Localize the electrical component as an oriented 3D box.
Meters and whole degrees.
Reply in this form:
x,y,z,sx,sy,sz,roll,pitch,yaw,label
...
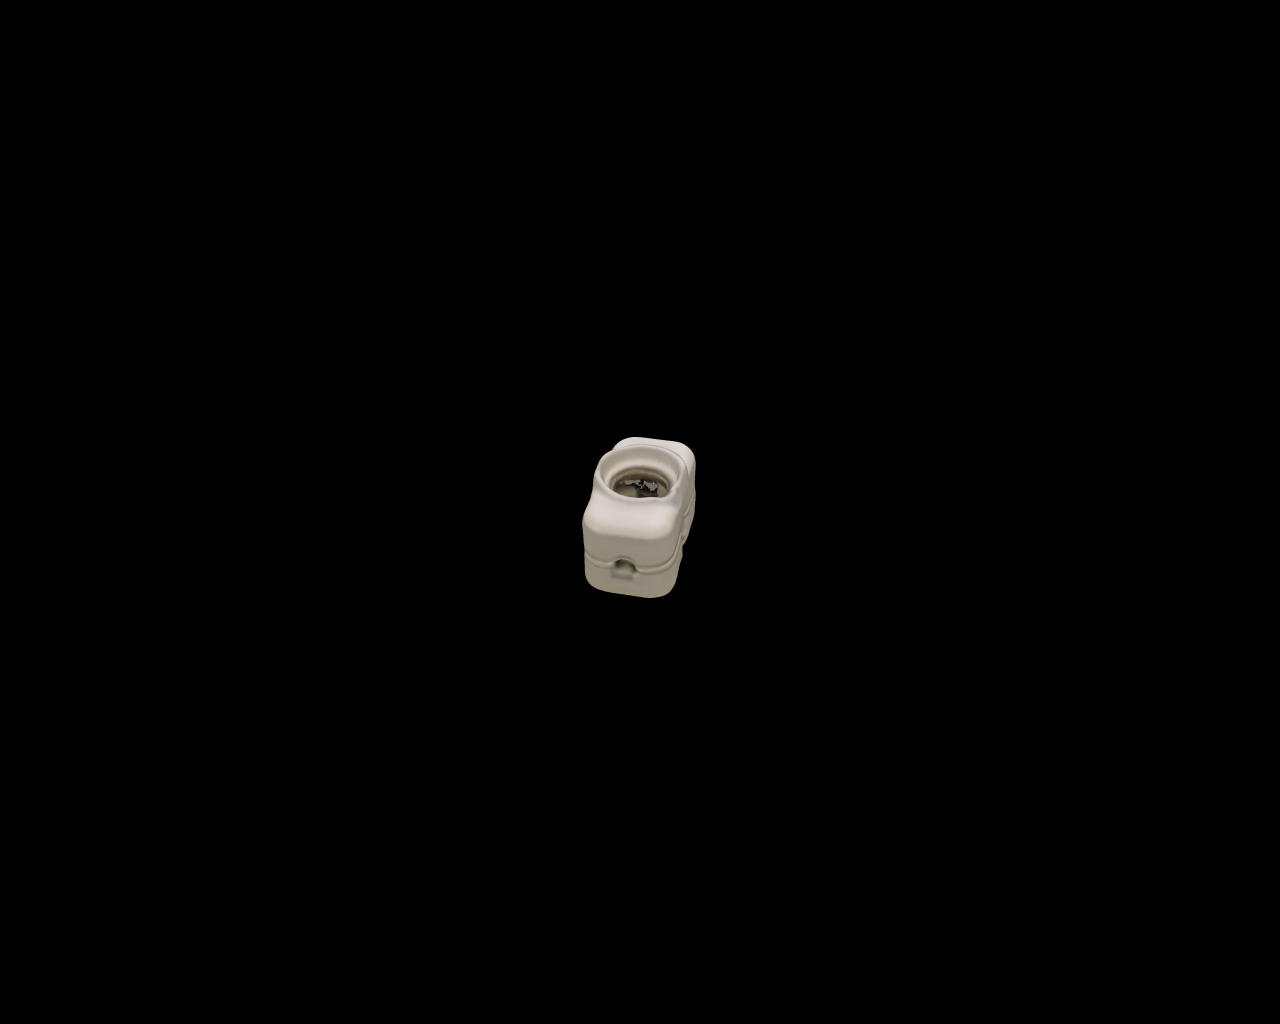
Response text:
x,y,z,sx,sy,sz,roll,pitch,yaw,label
0.001,-0.003,0.650,0.054,0.059,0.095,8,40,10,electrical component
